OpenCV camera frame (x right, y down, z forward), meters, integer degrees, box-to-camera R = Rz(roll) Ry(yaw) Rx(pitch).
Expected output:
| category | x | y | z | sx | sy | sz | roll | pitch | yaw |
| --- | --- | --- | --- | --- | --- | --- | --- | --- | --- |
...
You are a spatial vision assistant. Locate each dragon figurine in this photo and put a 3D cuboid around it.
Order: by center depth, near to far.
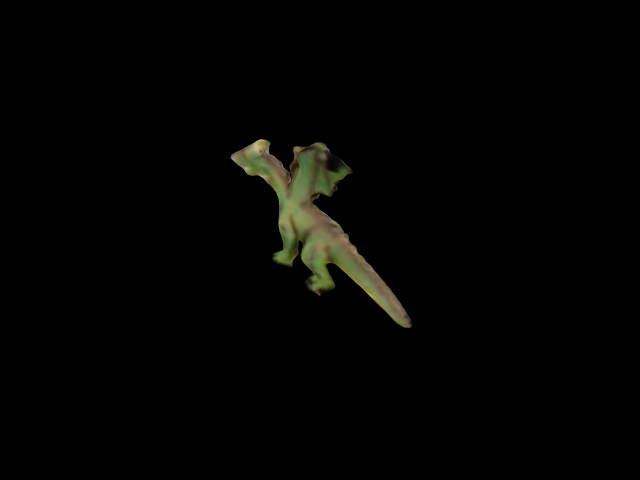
| category | x | y | z | sx | sy | sz | roll | pitch | yaw |
| --- | --- | --- | --- | --- | --- | --- | --- | --- | --- |
| dragon figurine | 0.003 | -0.043 | 0.850 | 0.414 | 0.237 | 0.124 | 32 | 52 | 29 |
